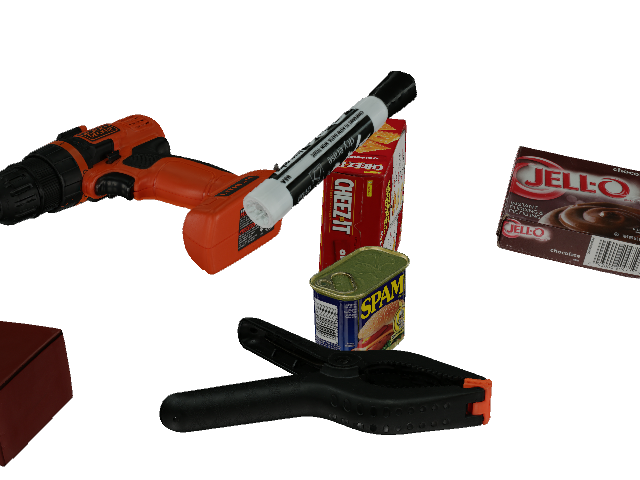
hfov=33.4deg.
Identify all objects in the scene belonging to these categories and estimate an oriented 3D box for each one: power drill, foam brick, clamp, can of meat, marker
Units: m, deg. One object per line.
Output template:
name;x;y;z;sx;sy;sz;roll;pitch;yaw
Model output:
power drill;-0.136;-0.036;0.810;0.188;0.057;0.184;21;33;26
foam brick;-0.200;0.093;0.666;0.053;0.051;0.078;7;29;21
clamp;0.011;0.094;0.736;0.210;0.036;0.164;3;18;8
can of meat;0.037;0.064;0.981;0.058;0.084;0.101;17;31;34
marker;0.008;-0.048;0.523;0.020;0.020;0.121;0;36;50

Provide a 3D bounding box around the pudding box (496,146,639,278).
pudding box;0.196;-0.023;0.806;0.113;0.039;0.090;14;43;8

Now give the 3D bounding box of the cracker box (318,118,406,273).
cracker box;0.049;-0.034;1.205;0.072;0.164;0.213;6;23;9
